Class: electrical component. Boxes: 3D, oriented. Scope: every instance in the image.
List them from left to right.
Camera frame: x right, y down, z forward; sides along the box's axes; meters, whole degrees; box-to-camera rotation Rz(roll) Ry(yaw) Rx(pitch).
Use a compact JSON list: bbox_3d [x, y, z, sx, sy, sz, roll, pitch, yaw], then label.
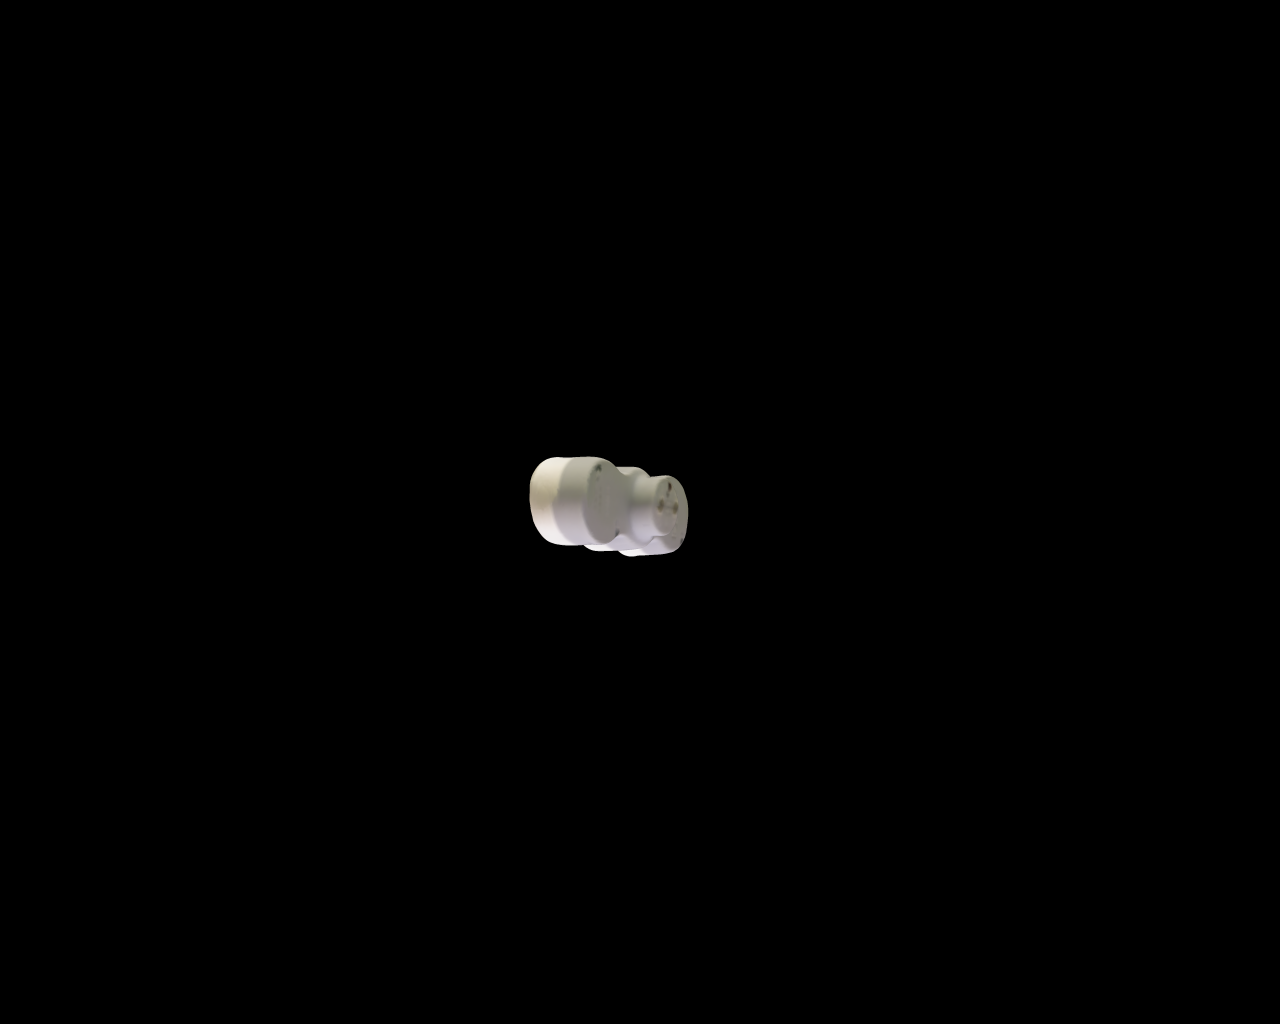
[{"bbox_3d":[0.001,-0.003,0.650,0.074,0.052,0.138,-4,-8,28],"label":"electrical component"}]
